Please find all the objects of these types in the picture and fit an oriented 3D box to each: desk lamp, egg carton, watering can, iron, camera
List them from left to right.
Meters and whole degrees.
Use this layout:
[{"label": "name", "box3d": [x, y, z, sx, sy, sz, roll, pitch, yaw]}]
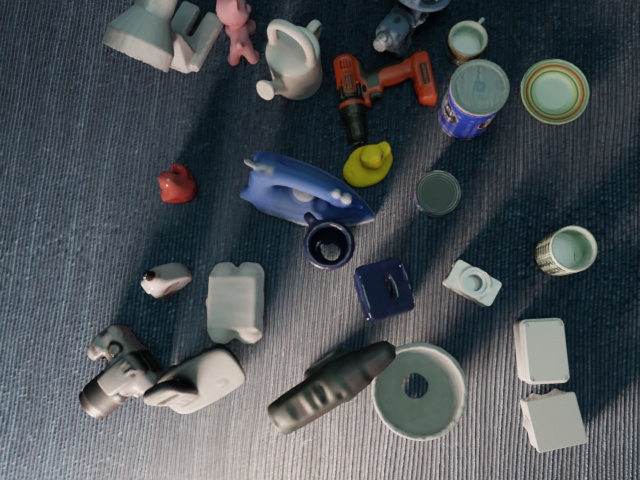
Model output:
[{"label": "camera", "box3d": [-0.376, 0.244, 1.031, 0.137, 0.101, 0.143, -40, 82, -3]}, {"label": "desk lamp", "box3d": [-0.288, -0.393, 1.061, 0.118, 0.213, 0.203, 26, 84, 6]}, {"label": "egg carton", "box3d": [-0.155, 0.116, 1.056, 0.107, 0.069, 0.150, -1, 82, 2]}, {"label": "watering can", "box3d": [-0.051, -0.333, 1.053, 0.101, 0.194, 0.173, 11, 83, 4]}, {"label": "iron", "box3d": [-0.019, -0.092, 1.044, 0.258, 0.141, 0.119, 17, 83, 5]}]

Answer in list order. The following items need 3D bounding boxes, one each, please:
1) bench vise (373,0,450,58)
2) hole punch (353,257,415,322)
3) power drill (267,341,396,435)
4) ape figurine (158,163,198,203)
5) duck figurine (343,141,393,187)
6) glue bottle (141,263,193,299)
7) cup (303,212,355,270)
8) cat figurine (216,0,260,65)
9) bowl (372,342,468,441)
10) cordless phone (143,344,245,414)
[{"label": "bench vise", "box3d": [0.178, -0.442, 1.046, 0.121, 0.220, 0.207, 17, 83, 5]}, {"label": "hole punch", "box3d": [0.117, 0.087, 1.039, 0.101, 0.091, 0.108, -18, 82, 0]}, {"label": "power drill", "box3d": [0.022, 0.236, 0.962, 0.229, 0.208, 0.075, -34, 82, -3]}, {"label": "ape figurine", "box3d": [-0.275, -0.107, 1.081, 0.076, 0.092, 0.078, 37, 85, 7]}, {"label": "duck figurine", "box3d": [0.091, -0.148, 1.076, 0.104, 0.086, 0.077, -34, 82, -3]}, {"label": "glue bottle", "box3d": [-0.281, 0.070, 1.015, 0.078, 0.173, 0.037, -41, 82, -3]}, {"label": "cup", "box3d": [0.010, 0.004, 1.053, 0.092, 0.095, 0.117, -37, 82, -3]}, {"label": "cat figurine", "box3d": [-0.162, -0.420, 1.108, 0.067, 0.118, 0.128, -10, 82, 1]}, {"label": "bowl", "box3d": [0.174, 0.266, 1.020, 0.167, 0.075, 0.167, 0, 82, 2]}, {"label": "cordless phone", "box3d": [-0.215, 0.243, 0.982, 0.147, 0.185, 0.094, -31, 82, -2]}]
